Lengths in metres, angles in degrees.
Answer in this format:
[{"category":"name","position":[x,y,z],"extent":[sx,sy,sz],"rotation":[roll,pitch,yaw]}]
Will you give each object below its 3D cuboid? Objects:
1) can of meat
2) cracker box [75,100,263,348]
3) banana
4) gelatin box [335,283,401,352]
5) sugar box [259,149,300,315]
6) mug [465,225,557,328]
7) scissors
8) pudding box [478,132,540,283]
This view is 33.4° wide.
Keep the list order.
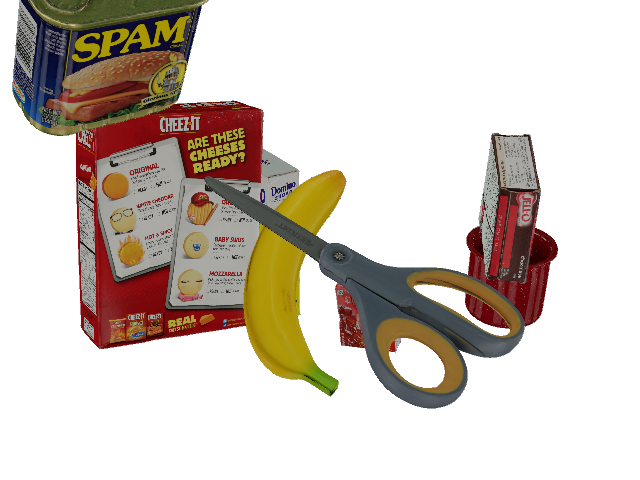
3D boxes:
[{"category":"can of meat","position":[-0.119,-0.111,0.594],"extent":[0.101,0.057,0.084],"rotation":[-19,-31,-33]},{"category":"cracker box","position":[-0.142,-0.018,0.999],"extent":[0.163,0.214,0.072],"rotation":[-7,18,-29]},{"category":"banana","position":[-0.020,0.024,0.774],"extent":[0.069,0.197,0.037],"rotation":[12,-37,-11]},{"category":"gelatin box","position":[0.060,0.092,1.327],"extent":[0.073,0.089,0.030],"rotation":[5,28,21]},{"category":"sugar box","position":[-0.062,-0.006,1.185],"extent":[0.048,0.176,0.093],"rotation":[-16,28,-27]},{"category":"mug","position":[0.192,0.032,1.119],"extent":[0.093,0.081,0.117],"rotation":[-5,31,-11]},{"category":"scissors","position":[0.009,0.028,0.580],"extent":[0.202,0.096,0.016],"rotation":[20,-40,10]},{"category":"pudding box","position":[0.163,-0.030,0.921],"extent":[0.039,0.090,0.113],"rotation":[4,31,1]}]
